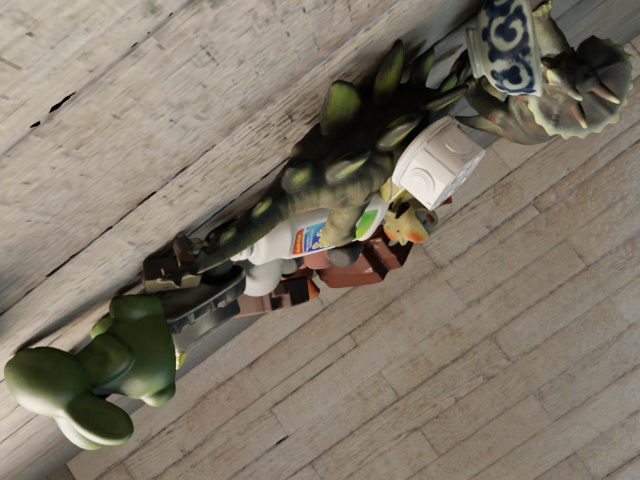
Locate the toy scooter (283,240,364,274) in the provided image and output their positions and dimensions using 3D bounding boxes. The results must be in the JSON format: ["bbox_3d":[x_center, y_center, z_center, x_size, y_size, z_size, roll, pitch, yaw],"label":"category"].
[{"bbox_3d":[-0.002,-0.003,0.947,0.184,0.075,0.135,-4,-144,26],"label":"toy scooter"}]

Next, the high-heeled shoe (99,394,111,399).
[{"bbox_3d":[-0.315,0.205,0.787,0.145,0.086,0.249,-8,173,-41],"label":"high-heeled shoe"}]

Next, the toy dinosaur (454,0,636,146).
[{"bbox_3d":[0.320,-0.206,0.813,0.131,0.192,0.404,-34,173,-2],"label":"toy dinosaur"}]

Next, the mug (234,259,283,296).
[{"bbox_3d":[-0.087,0.029,0.845,0.109,0.081,0.107,-33,166,-20],"label":"mug"}]

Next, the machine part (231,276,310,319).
[{"bbox_3d":[-0.106,0.109,1.013,0.179,0.056,0.179,-11,176,-1],"label":"machine part"}]

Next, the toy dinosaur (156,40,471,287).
[{"bbox_3d":[0.031,-0.087,0.545,0.471,0.105,0.198,-44,170,-25],"label":"toy dinosaur"}]

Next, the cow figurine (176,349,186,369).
[{"bbox_3d":[-0.258,0.149,0.803,0.167,0.098,0.068,62,48,-78],"label":"cow figurine"}]

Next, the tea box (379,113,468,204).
[{"bbox_3d":[0.134,-0.132,0.770,0.169,0.098,0.068,-29,170,-40],"label":"tea box"}]

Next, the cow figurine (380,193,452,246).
[{"bbox_3d":[0.157,-0.071,0.927,0.127,0.085,0.195,-27,-143,23],"label":"cow figurine"}]

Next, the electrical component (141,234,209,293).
[{"bbox_3d":[-0.162,0.030,0.608,0.078,0.045,0.102,-5,163,-12],"label":"electrical component"}]

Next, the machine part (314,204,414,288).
[{"bbox_3d":[0.083,-0.008,1.047,0.202,0.087,0.201,-13,-145,43],"label":"machine part"}]

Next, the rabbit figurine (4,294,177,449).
[{"bbox_3d":[-0.262,0.156,0.614,0.170,0.159,0.121,-9,166,-44],"label":"rabbit figurine"}]

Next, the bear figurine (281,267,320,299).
[{"bbox_3d":[-0.034,0.056,1.147,0.120,0.132,0.196,-49,179,2],"label":"bear figurine"}]

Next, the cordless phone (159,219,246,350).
[{"bbox_3d":[-0.161,0.054,0.710,0.146,0.089,0.184,-32,161,-32],"label":"cordless phone"}]
